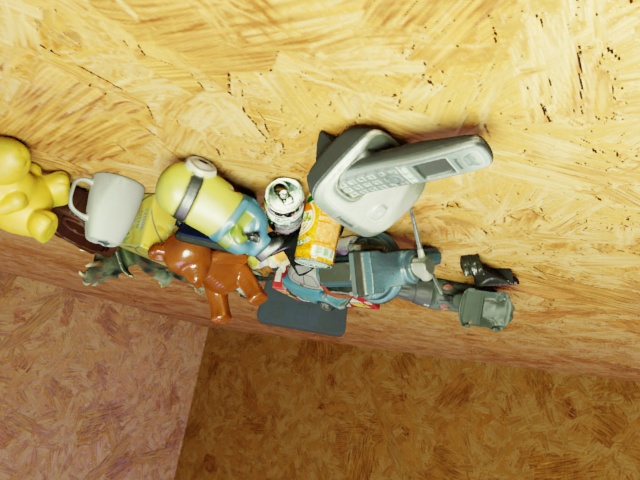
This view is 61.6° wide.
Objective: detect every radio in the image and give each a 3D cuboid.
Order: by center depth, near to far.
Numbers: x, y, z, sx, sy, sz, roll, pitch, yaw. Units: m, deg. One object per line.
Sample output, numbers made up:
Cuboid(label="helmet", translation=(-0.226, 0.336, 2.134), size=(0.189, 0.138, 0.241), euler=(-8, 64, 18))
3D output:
Cuboid(label="radio", translation=(-0.040, 0.169, 1.398), size=(0.230, 0.131, 0.073), euler=(10, 165, 0))

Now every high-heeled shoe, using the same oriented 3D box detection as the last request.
Cuboid(label="high-heeled shoe", translation=(-0.002, -0.003, 0.925), size=(0.145, 0.086, 0.248), euler=(-27, 173, 14))

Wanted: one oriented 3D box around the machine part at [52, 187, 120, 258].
Cuboid(label="machine part", translation=(-0.439, -0.035, 0.989), size=(0.179, 0.056, 0.179), euler=(16, 152, 9))

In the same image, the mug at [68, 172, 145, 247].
Cuboid(label="mug", translation=(-0.343, -0.048, 0.854), size=(0.109, 0.107, 0.081), euler=(21, 160, -41))

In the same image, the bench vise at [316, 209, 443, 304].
Cuboid(label="bench vise", translation=(0.120, 0.037, 0.854), size=(0.240, 0.129, 0.224), euler=(-5, 167, -42))

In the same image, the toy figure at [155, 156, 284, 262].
Cuboid(label="toy figure", translation=(-0.135, -0.036, 0.721), size=(0.180, 0.089, 0.082), euler=(43, 150, -20))

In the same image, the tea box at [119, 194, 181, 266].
Cuboid(label="tea box", translation=(-0.279, -0.009, 0.971), size=(0.068, 0.098, 0.169), euler=(4, 165, 26))

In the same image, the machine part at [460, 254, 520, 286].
Cuboid(label="machine part", translation=(0.297, 0.060, 0.959), size=(0.084, 0.039, 0.138), euler=(4, 166, 41))

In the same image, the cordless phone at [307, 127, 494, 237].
Cuboid(label="cordless phone", translation=(0.094, -0.066, 0.553), size=(0.184, 0.088, 0.146), euler=(-5, 158, 33))

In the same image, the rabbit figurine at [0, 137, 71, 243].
Cuboid(label="rabbit figurine", translation=(-0.467, -0.097, 0.805), size=(0.162, 0.122, 0.173), euler=(21, 150, -5))

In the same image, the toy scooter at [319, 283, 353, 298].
Cuboid(label="toy scooter", translation=(0.070, 0.063, 1.013), size=(0.184, 0.075, 0.135), euler=(-10, 180, -22))

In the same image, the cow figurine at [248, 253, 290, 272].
Cuboid(label="cow figurine", translation=(-0.117, 0.030, 1.065), size=(0.168, 0.068, 0.098), euler=(7, 170, 24))

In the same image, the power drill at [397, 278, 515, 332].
Cuboid(label="power drill", translation=(0.266, 0.122, 1.063), size=(0.232, 0.086, 0.207), euler=(9, 176, -10))

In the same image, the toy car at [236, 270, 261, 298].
Cuboid(label="toy car", translation=(-0.192, 0.105, 1.373), size=(0.056, 0.073, 0.201), euler=(7, 165, 16))

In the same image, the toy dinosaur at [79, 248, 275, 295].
Cuboid(label="toy dinosaur", translation=(-0.312, 0.034, 1.140), size=(0.405, 0.131, 0.192), euler=(-1, 163, 16))

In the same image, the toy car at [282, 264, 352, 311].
Cuboid(label="toy car", translation=(-0.006, 0.068, 1.097), size=(0.162, 0.109, 0.102), euler=(15, 146, 27))

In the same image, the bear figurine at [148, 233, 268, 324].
Cuboid(label="bear figurine", translation=(-0.193, 0.057, 0.932), size=(0.120, 0.132, 0.195), euler=(-28, 157, 9))

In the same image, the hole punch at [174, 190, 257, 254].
Cuboid(label="hole punch", translation=(-0.154, -0.045, 0.819), size=(0.142, 0.092, 0.116), euler=(10, -165, -8))
